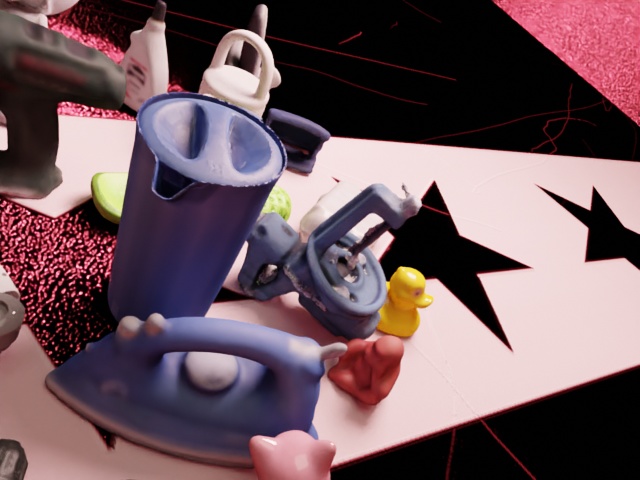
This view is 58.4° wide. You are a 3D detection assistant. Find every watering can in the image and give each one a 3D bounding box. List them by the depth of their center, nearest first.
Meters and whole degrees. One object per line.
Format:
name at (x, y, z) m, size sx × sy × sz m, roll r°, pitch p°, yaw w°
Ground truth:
watering can at (-0.125, -0.220, 0.849) m, size 0.101 × 0.194 × 0.173 m, roll 24°, pitch 38°, yaw -7°

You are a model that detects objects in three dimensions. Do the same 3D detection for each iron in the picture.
iron at (-0.107, 0.116, 0.523) m, size 0.259 × 0.141 × 0.118 m, roll 15°, pitch 40°, yaw -19°

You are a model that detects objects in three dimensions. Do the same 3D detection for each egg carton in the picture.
egg carton at (0.037, -0.024, 0.835) m, size 0.107 × 0.069 × 0.150 m, roll 34°, pitch 38°, yaw 6°

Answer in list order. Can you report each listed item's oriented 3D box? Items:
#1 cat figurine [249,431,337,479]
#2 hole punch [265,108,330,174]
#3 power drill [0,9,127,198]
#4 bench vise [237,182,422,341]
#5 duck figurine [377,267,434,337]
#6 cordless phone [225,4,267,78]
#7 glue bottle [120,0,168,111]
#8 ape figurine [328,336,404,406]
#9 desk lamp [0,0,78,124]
cat figurine at (-0.011, 0.219, 0.489) m, size 0.127 × 0.117 × 0.067 m, roll 43°, pitch 39°, yaw 17°
hole punch at (-0.043, -0.180, 0.942) m, size 0.109 × 0.091 × 0.101 m, roll 19°, pitch 39°, yaw -13°
power drill at (-0.336, -0.147, 0.616) m, size 0.230 × 0.208 × 0.075 m, roll 1°, pitch 46°, yaw -32°
bench vise at (0.005, 0.010, 0.652) m, size 0.208 × 0.219 × 0.121 m, roll 19°, pitch 38°, yaw -13°
duck figurine at (0.100, 0.070, 0.757) m, size 0.104 × 0.086 × 0.078 m, roll 33°, pitch 37°, yaw 4°
cordless phone at (-0.115, -0.320, 0.977) m, size 0.094 × 0.185 × 0.147 m, roll 16°, pitch 40°, yaw -17°
glue bottle at (-0.252, -0.270, 0.840) m, size 0.078 × 0.173 × 0.037 m, roll 34°, pitch 38°, yaw 6°
ape figurine at (0.063, 0.140, 0.648) m, size 0.076 × 0.092 × 0.077 m, roll 7°, pitch 43°, yaw -27°
desk lamp at (-0.386, -0.292, 0.743) m, size 0.118 × 0.213 × 0.203 m, roll 14°, pitch 40°, yaw -19°
